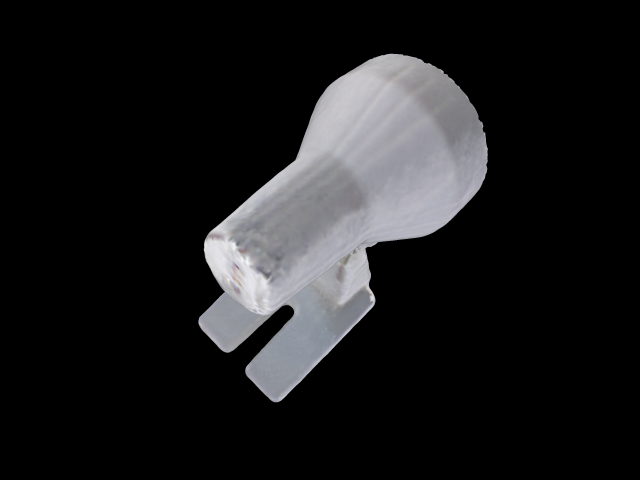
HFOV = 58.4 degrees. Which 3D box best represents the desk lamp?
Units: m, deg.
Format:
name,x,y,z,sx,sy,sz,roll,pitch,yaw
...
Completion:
name,x,y,z,sx,sy,sz,roll,pitch,yaw
desk lamp,0.004,0.001,0.400,0.117,0.213,0.203,41,75,14
